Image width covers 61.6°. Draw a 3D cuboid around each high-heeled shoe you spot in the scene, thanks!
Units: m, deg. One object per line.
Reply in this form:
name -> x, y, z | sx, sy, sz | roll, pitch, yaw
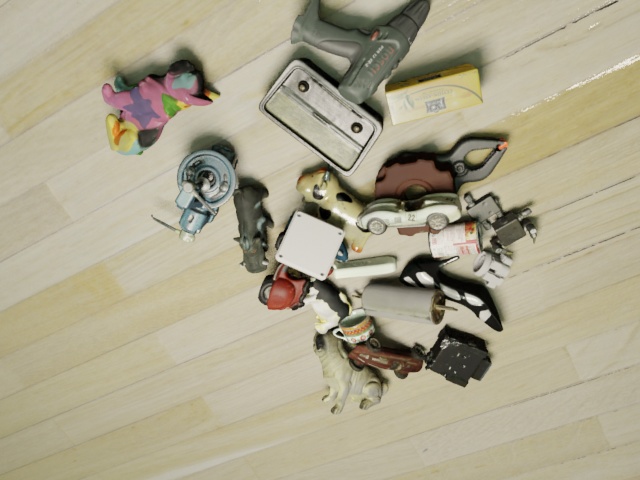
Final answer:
high-heeled shoe -> 0.291, 0.134, 1.190 | 0.145, 0.086, 0.248 | -29, 105, 25

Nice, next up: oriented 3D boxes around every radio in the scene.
radio -> 0.009, -0.246, 1.062 | 0.229, 0.073, 0.131 | 36, 112, -8

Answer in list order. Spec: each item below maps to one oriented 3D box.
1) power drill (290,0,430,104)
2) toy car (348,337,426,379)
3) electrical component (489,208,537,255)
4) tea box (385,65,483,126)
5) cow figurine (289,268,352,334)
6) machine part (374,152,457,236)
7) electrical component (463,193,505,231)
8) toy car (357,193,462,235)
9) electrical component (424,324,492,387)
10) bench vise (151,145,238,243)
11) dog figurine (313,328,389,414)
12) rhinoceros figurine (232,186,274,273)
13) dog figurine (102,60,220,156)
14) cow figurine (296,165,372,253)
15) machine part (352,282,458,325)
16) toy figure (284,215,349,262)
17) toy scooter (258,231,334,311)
power drill -> 0.065, -0.382, 0.986 | 0.207, 0.086, 0.232 | 29, 88, -6
toy car -> 0.157, 0.277, 1.240 | 0.202, 0.053, 0.089 | 17, 127, -32
electrical component -> 0.403, -0.014, 1.120 | 0.102, 0.045, 0.078 | -27, 133, 12
tea box -> 0.211, -0.275, 1.014 | 0.170, 0.098, 0.068 | -12, 111, 10
cow figurine -> -0.003, 0.122, 1.221 | 0.098, 0.068, 0.167 | -30, 106, 18
machine part -> 0.194, -0.090, 1.088 | 0.180, 0.056, 0.179 | 7, 117, 13
electrical component -> 0.344, -0.066, 1.125 | 0.063, 0.021, 0.094 | -35, 104, 19
toy car -> 0.171, -0.053, 1.039 | 0.202, 0.073, 0.056 | -4, 117, 18
electrical component -> 0.327, 0.274, 1.252 | 0.134, 0.058, 0.114 | 22, 116, -2
bench vise -> -0.248, -0.090, 1.082 | 0.129, 0.240, 0.223 | 37, 96, -5
dog figurine -> 0.074, 0.295, 1.279 | 0.172, 0.121, 0.190 | -7, 96, -26
rhinoceros figurine -> -0.144, -0.023, 1.156 | 0.073, 0.112, 0.190 | -4, 104, 7
dog figurine -> -0.314, -0.262, 1.080 | 0.219, 0.108, 0.191 | 2, 112, 4
cow figurine -> 0.037, -0.075, 1.127 | 0.195, 0.085, 0.127 | 31, 119, -4
machine part -> 0.180, 0.136, 1.166 | 0.243, 0.079, 0.079 | 2, 116, 36
toy figure -> -0.003, -0.003, 1.173 | 0.154, 0.064, 0.057 | 26, 100, -3
toy scooter -> -0.048, 0.080, 1.150 | 0.135, 0.075, 0.183 | 21, 104, 3
